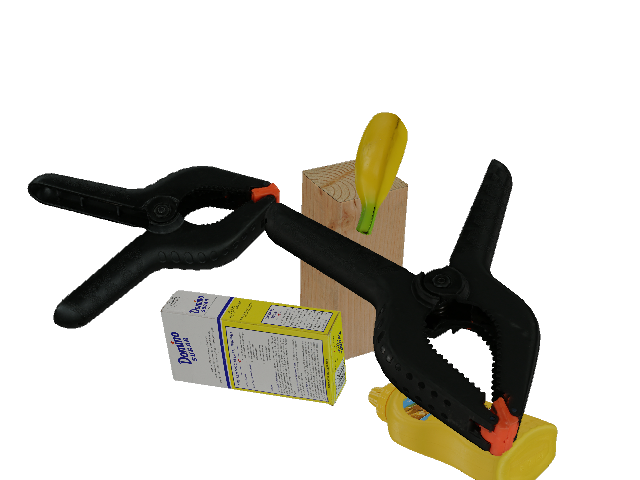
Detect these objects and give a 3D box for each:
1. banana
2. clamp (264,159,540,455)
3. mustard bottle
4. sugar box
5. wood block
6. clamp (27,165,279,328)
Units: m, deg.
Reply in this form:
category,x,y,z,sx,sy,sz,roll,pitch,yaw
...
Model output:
category,x,y,z,sx,sy,sz,roll,pitch,yaw
banana,0.048,-0.074,0.899,0.037,0.070,0.197,25,25,-2
clamp,0.058,0.034,0.626,0.164,0.210,0.036,-8,-44,-5
mustard bottle,0.122,0.177,1.025,0.192,0.058,0.096,16,24,42
sugar box,-0.066,0.105,1.059,0.176,0.093,0.048,8,35,19
wood block,0.035,0.022,1.219,0.090,0.206,0.090,-14,32,-25
clamp,-0.116,-0.017,0.728,0.171,0.120,0.039,-20,-25,-18
